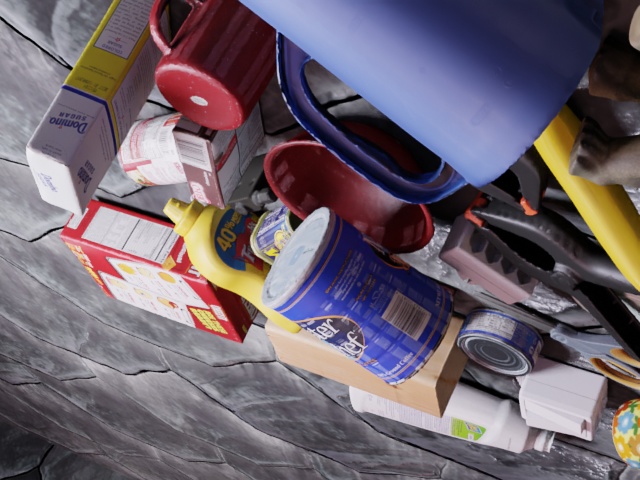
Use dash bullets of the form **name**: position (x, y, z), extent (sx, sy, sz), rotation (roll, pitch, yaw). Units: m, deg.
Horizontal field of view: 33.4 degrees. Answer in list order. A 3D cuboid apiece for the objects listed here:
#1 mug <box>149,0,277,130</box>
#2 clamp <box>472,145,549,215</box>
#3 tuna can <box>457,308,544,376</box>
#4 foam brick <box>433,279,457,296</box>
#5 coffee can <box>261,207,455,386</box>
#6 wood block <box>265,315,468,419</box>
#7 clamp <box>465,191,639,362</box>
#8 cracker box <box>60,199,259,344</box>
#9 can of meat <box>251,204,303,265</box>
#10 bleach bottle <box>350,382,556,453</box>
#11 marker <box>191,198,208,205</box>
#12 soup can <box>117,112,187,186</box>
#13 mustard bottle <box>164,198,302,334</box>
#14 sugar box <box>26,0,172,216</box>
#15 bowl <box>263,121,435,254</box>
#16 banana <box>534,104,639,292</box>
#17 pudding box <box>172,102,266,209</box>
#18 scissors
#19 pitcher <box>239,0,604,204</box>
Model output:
- **mug**: position (-0.086, -0.149, 0.844), extent (0.093, 0.081, 0.117), rotation (-4, 141, 50)
- **clamp**: position (0.128, -0.081, 0.812), extent (0.171, 0.039, 0.120), rotation (35, 160, -25)
- **tuna can**: position (0.189, 0.108, 1.123), extent (0.086, 0.033, 0.086), rotation (23, 155, 11)
- **foam brick**: position (0.095, 0.067, 1.117), extent (0.078, 0.051, 0.053), rotation (23, 156, 10)
- **coffee can**: position (0.033, 0.051, 0.950), extent (0.140, 0.102, 0.103), rotation (34, 155, -15)
- **wood block**: position (0.055, 0.114, 1.205), extent (0.206, 0.090, 0.091), rotation (17, 153, 22)
- **clamp**: position (0.218, 0.020, 0.882), extent (0.210, 0.036, 0.165), rotation (36, 161, 6)
- **cracker box**: position (-0.194, 0.037, 1.331), extent (0.214, 0.072, 0.164), rotation (16, 154, 21)
- **can of meat**: position (-0.007, 0.001, 1.089), extent (0.102, 0.057, 0.084), rotation (34, 152, -15)
- **bleach bottle**: position (0.164, 0.209, 1.315), extent (0.251, 0.068, 0.102), rotation (17, 154, 16)
- **marker**: position (-0.099, -0.015, 1.194), extent (0.020, 0.020, 0.121), rotation (-1, 143, 46)
- **soup can**: position (-0.141, -0.089, 1.034), extent (0.102, 0.068, 0.068), rotation (-3, 142, 47)
- **mustard bottle**: position (-0.082, 0.014, 1.140), extent (0.191, 0.096, 0.058), rotation (33, 138, -10)
- **sugar box**: position (-0.180, -0.117, 0.887), extent (0.048, 0.176, 0.093), rotation (24, 156, 6)
- **bowl**: position (0.034, -0.055, 0.936), extent (0.162, 0.055, 0.162), rotation (22, 155, 11)
- **banana**: position (0.197, -0.039, 0.783), extent (0.037, 0.069, 0.197), rotation (-28, 116, 26)
- **pudding box**: position (-0.087, -0.094, 0.943), extent (0.039, 0.090, 0.113), rotation (20, 154, 12)
- **scissors**: position (0.253, 0.090, 1.045), extent (0.201, 0.016, 0.096), rotation (31, 154, -9)
- **pitcher**: position (0.038, -0.143, 0.665), extent (0.242, 0.149, 0.145), rotation (34, 161, -6)
